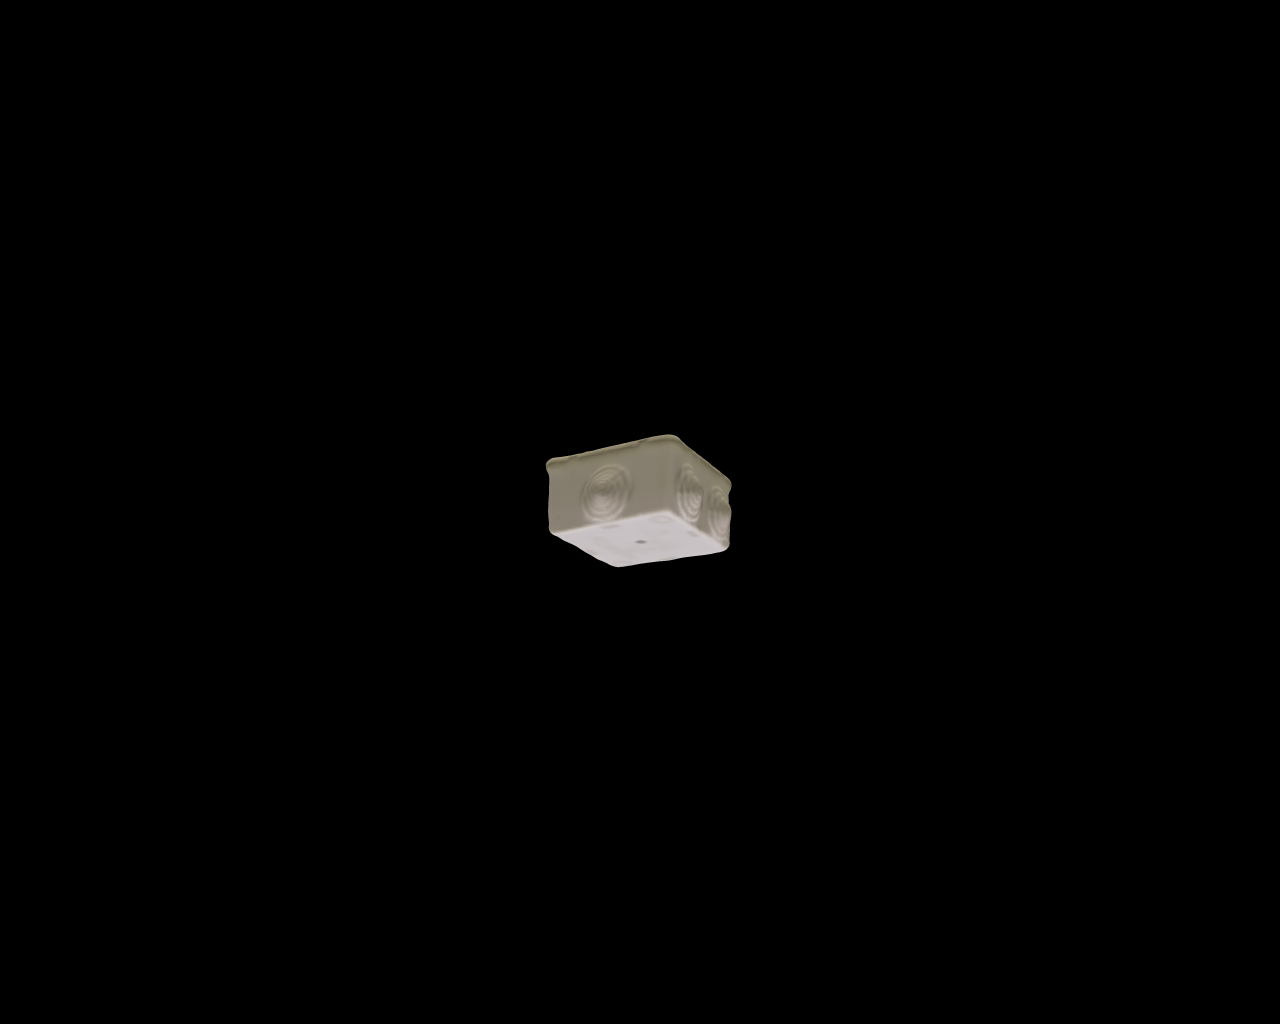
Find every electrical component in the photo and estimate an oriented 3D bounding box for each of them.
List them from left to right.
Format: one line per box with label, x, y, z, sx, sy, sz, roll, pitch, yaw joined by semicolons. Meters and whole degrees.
electrical component;0.001;-0.003;0.650;0.099;0.048;0.099;-10;-22;26
